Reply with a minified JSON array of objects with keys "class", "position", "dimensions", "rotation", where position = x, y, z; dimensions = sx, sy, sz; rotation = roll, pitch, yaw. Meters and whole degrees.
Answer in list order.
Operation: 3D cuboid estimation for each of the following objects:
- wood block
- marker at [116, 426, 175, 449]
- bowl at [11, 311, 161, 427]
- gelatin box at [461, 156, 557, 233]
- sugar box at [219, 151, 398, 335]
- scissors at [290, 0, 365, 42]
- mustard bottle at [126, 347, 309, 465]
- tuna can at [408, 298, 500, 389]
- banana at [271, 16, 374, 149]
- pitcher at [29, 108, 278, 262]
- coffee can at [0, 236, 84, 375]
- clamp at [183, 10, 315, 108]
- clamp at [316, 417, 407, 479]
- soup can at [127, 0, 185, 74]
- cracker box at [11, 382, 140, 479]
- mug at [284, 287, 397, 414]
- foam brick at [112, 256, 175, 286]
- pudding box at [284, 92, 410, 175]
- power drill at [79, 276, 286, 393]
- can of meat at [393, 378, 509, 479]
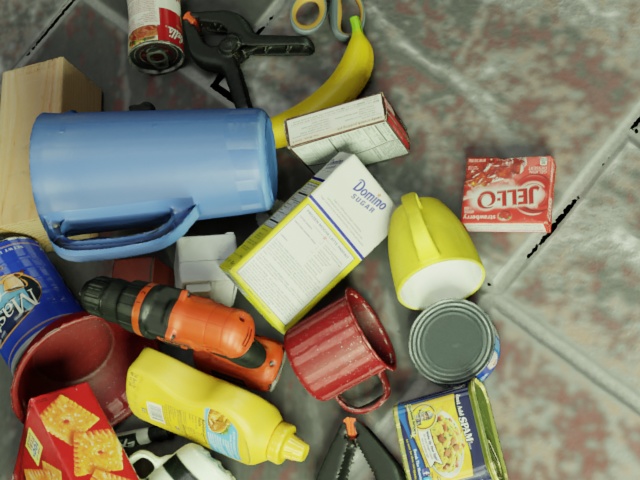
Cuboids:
[{"class":"wood block","position":[-0.321,-0.099,1.266],"dimensions":[0.090,0.090,0.206],"rotation":[-11,67,18]},{"class":"marker","position":[-0.209,0.214,1.140],"dimensions":[0.121,0.020,0.020],"rotation":[-14,66,16]},{"class":"bowl","position":[-0.250,0.130,1.120],"dimensions":[0.162,0.162,0.055],"rotation":[-43,44,1]},{"class":"gelatin box","position":[0.190,-0.046,1.077],"dimensions":[0.089,0.030,0.073],"rotation":[1,71,22]},{"class":"sugar box","position":[-0.007,0.001,1.089],"dimensions":[0.176,0.093,0.048],"rotation":[-44,21,-11]},{"class":"scissors","position":[0.001,-0.314,1.254],"dimensions":[0.096,0.016,0.202],"rotation":[-11,65,-2]},{"class":"mustard bottle","position":[-0.099,0.177,1.066],"dimensions":[0.192,0.096,0.058],"rotation":[20,50,19]},{"class":"tuna can","position":[0.132,0.102,1.041],"dimensions":[0.086,0.033,0.086],"rotation":[-8,67,19]},{"class":"banana","position":[-0.004,-0.159,1.194],"dimensions":[0.198,0.037,0.070],"rotation":[-45,59,1]},{"class":"pitcher","position":[-0.169,-0.066,1.107],"dimensions":[0.243,0.145,0.149],"rotation":[-4,100,4]},{"class":"coffee can","position":[-0.324,0.079,1.191],"dimensions":[0.103,0.102,0.140],"rotation":[-42,61,2]},{"class":"clamp","position":[-0.103,-0.212,1.252],"dimensions":[0.172,0.039,0.120],"rotation":[26,71,28]},{"class":"clamp","position":[0.033,0.276,1.011],"dimensions":[0.165,0.036,0.210],"rotation":[-20,62,15]},{"class":"soup can","position":[-0.201,-0.262,1.295],"dimensions":[0.069,0.068,0.102],"rotation":[-14,65,16]},{"class":"cracker box","position":[-0.227,0.274,1.043],"dimensions":[0.071,0.164,0.214],"rotation":[-13,55,-34]},{"class":"mug","position":[0.024,0.117,1.053],"dimensions":[0.081,0.093,0.117],"rotation":[-31,87,13]},{"class":"foam brick","position":[-0.196,0.063,1.175],"dimensions":[0.051,0.053,0.078],"rotation":[-5,67,20]},{"class":"pudding box","position":[0.030,-0.110,1.131],"dimensions":[0.114,0.090,0.039],"rotation":[-16,66,15]},{"class":"power drill","position":[-0.126,0.093,1.059],"dimensions":[0.185,0.187,0.057],"rotation":[15,77,24]},{"class":"can of meat","position":[0.121,0.190,0.998],"dimensions":[0.084,0.057,0.102],"rotation":[-19,64,16]}]
